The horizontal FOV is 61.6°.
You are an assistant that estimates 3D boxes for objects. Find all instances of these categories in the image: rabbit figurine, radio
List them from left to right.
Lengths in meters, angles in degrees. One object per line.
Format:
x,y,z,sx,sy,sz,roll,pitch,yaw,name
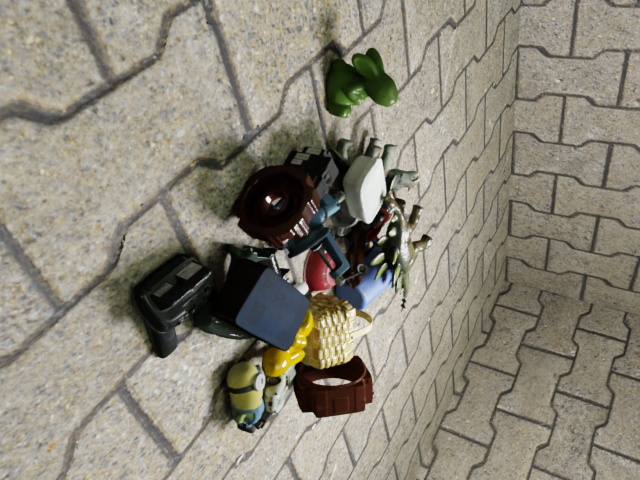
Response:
-0.114,0.137,1.110,0.131,0.073,0.229,-64,148,-13,radio
-0.094,0.251,1.304,0.162,0.122,0.173,87,21,-62,rabbit figurine
0.113,-0.379,1.302,0.121,0.170,0.158,-41,137,-45,rabbit figurine

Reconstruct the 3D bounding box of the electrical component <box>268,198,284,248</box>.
-0.093,-0.047,1.184,0.119,0.048,0.074,-43,149,4,electrical component

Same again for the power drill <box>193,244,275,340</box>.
-0.167,0.114,1.159,0.232,0.086,0.207,13,99,-58,power drill

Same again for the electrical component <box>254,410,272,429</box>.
-0.143,0.435,1.373,0.102,0.045,0.078,-50,171,-32,electrical component

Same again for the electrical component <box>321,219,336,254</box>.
0.009,-0.013,1.401,0.021,0.063,0.094,46,63,-56,electrical component

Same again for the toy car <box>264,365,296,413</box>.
-0.099,0.358,1.354,0.202,0.056,0.073,-49,147,-72,toy car

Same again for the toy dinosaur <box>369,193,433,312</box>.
0.229,0.041,1.539,0.198,0.105,0.470,-52,142,-21,toy dinosaur

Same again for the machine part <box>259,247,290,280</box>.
-0.111,0.072,1.265,0.084,0.039,0.138,-46,142,-27,machine part

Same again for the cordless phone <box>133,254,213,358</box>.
-0.264,0.131,1.008,0.146,0.089,0.184,-45,150,-42,cordless phone

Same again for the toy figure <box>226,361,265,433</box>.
-0.174,0.365,1.247,0.089,0.082,0.180,-6,120,-26,toy figure

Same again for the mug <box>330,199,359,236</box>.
0.078,-0.066,1.480,0.107,0.081,0.109,-22,121,-69,mug

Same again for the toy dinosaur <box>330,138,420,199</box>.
0.117,-0.177,1.468,0.405,0.131,0.192,-12,118,-49,toy dinosaur

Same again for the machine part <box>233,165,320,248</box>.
-0.088,-0.071,1.108,0.179,0.180,0.056,-65,152,-18,machine part

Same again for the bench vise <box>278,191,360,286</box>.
0.003,-0.006,1.291,0.224,0.129,0.240,-39,99,-36,bench vise

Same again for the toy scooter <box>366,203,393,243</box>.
0.164,-0.054,1.632,0.135,0.075,0.184,-62,175,31,toy scooter

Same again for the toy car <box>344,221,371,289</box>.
0.100,0.036,1.496,0.053,0.089,0.202,19,60,-18,toy car

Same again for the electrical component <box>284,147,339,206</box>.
-0.027,-0.150,1.226,0.134,0.115,0.058,-60,149,-22,electrical component

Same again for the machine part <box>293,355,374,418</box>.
0.032,0.382,1.451,0.202,0.201,0.087,-131,-142,-71,machine part
